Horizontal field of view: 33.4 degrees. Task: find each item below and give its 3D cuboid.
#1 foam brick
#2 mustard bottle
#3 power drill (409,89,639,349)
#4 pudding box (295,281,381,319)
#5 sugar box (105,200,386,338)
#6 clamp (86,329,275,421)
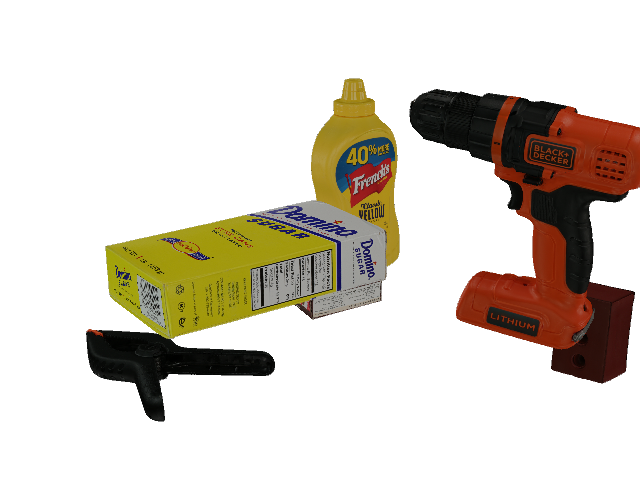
[{"bbox_3d":[0.244,0.082,0.959,0.053,0.078,0.051,12,17,37],"label":"foam brick"},{"bbox_3d":[0.035,-0.064,1.060,0.096,0.192,0.058,-14,21,-36],"label":"mustard bottle"},{"bbox_3d":[0.150,-0.019,0.818,0.185,0.188,0.057,17,34,25],"label":"power drill"},{"bbox_3d":[0.015,0.064,1.465,0.113,0.039,0.090,-15,25,-25],"label":"pudding box"},{"bbox_3d":[-0.050,0.015,0.746,0.175,0.048,0.093,-17,26,-31],"label":"sugar box"},{"bbox_3d":[-0.175,0.129,1.089,0.210,0.036,0.164,10,17,32],"label":"clamp"}]
